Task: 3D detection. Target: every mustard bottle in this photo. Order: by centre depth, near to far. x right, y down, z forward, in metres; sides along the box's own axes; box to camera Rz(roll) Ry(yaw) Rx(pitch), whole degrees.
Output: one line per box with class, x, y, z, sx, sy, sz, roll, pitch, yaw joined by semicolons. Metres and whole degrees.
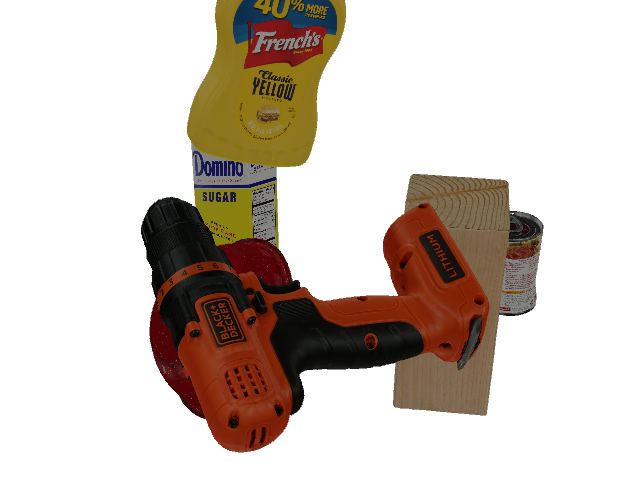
mustard bottle;-0.032;-0.152;0.789;0.096;0.192;0.058;7;24;-22

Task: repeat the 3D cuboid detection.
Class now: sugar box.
sugar box;-0.087;-0.026;1.093;0.048;0.176;0.093;-23;30;-39

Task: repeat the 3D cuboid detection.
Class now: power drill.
power drill;-0.006;0.031;0.660;0.187;0.184;0.057;-13;-38;-18

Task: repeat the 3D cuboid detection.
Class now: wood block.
wood block;0.118;0.052;0.983;0.091;0.206;0.090;4;33;7

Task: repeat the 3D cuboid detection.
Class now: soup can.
soup can;0.217;0.026;1.218;0.068;0.102;0.068;-2;29;1

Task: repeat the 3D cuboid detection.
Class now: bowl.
bowl;-0.095;0.067;0.898;0.055;0.162;0.162;23;-15;-38
